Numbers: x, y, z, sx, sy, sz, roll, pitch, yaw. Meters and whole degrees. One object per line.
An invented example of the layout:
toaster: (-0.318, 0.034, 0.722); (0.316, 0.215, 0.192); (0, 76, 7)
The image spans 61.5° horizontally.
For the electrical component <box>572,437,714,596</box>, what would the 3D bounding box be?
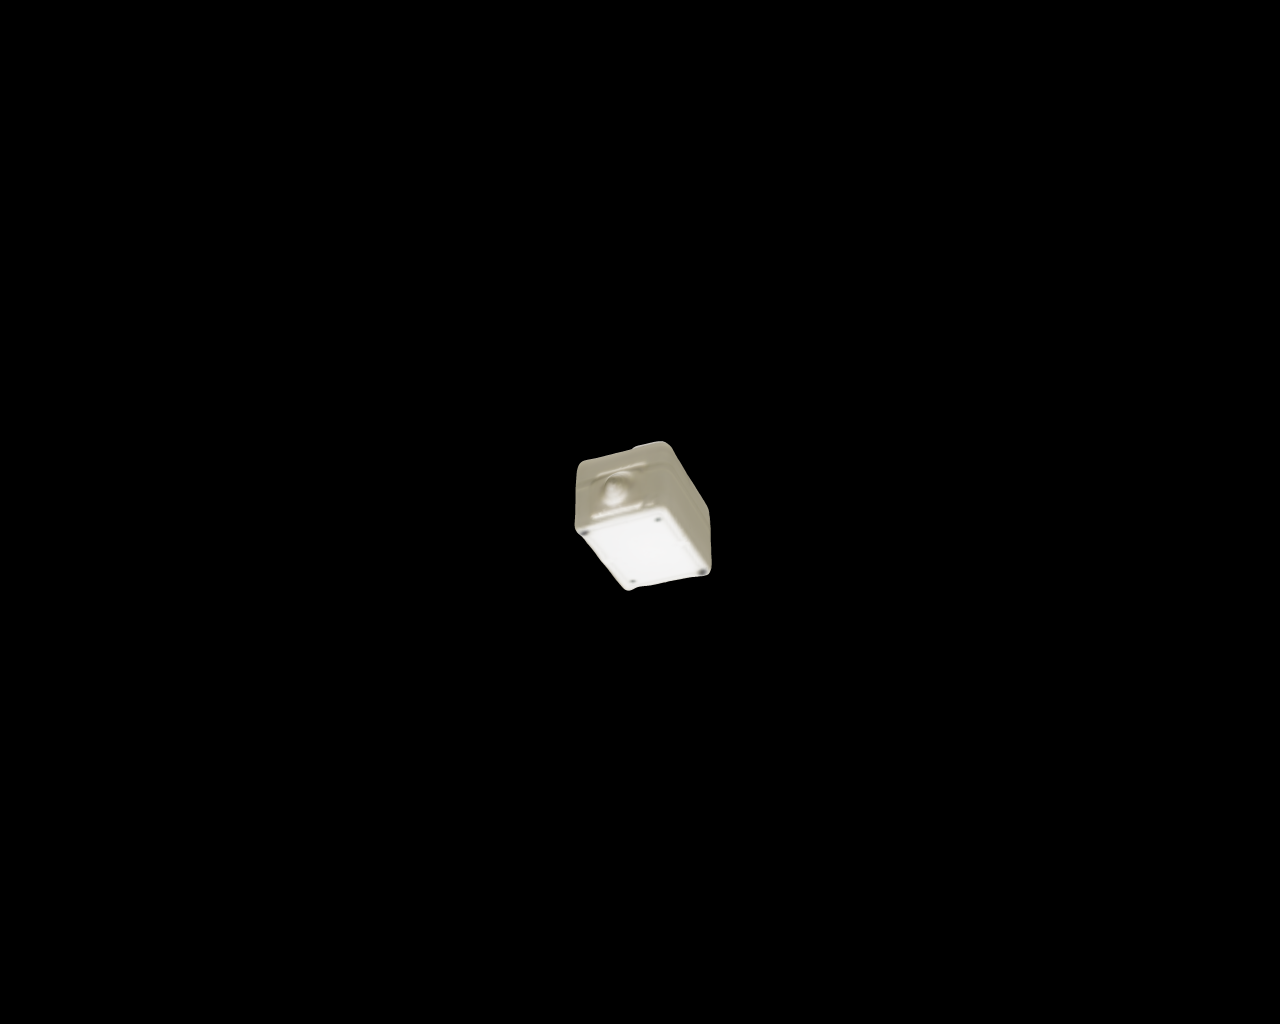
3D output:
electrical component: (0.001, -0.003, 0.650); (0.062, 0.061, 0.096); (-13, -38, 18)
